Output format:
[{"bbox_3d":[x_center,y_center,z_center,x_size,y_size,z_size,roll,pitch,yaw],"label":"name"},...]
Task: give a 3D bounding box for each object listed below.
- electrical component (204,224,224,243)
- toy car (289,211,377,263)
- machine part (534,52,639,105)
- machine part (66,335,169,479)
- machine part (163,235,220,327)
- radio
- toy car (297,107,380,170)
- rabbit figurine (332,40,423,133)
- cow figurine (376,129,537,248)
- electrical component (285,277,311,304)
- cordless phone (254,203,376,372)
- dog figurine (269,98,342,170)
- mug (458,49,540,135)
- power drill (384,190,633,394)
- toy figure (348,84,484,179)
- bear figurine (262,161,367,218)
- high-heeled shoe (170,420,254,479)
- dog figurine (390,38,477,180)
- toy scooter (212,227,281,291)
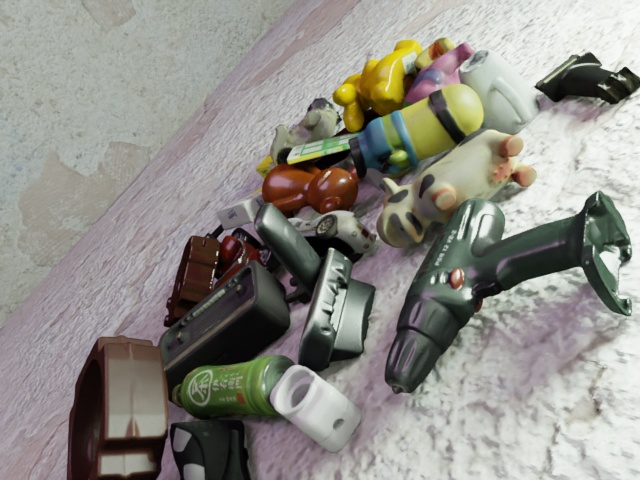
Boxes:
[{"bbox_3d":[-0.224,0.015,1.135,0.119,0.047,0.075,-49,27,-10],"label":"electrical component"},{"bbox_3d":[-0.002,-0.002,0.813,0.202,0.073,0.056,-5,50,52],"label":"toy car"},{"bbox_3d":[0.331,-0.199,0.667,0.084,0.039,0.139,-34,25,3],"label":"machine part"},{"bbox_3d":[-0.278,0.250,0.733,0.201,0.087,0.202,-53,42,34],"label":"machine part"},{"bbox_3d":[-0.228,0.077,0.957,0.179,0.056,0.179,-164,90,-72],"label":"machine part"},{"bbox_3d":[-0.154,0.140,0.824,0.229,0.073,0.131,-37,27,14],"label":"radio"},{"bbox_3d":[0.045,-0.181,1.022,0.202,0.053,0.089,-36,38,2],"label":"toy car"},{"bbox_3d":[0.096,-0.259,0.960,0.162,0.121,0.173,-43,31,-22],"label":"rabbit figurine"},{"bbox_3d":[0.152,-0.063,0.670,0.195,0.085,0.127,-38,26,7],"label":"cow figurine"},{"bbox_3d":[-0.011,0.060,0.795,0.094,0.021,0.063,-28,30,31],"label":"electrical component"},{"bbox_3d":[-0.022,0.052,0.639,0.089,0.184,0.147,-20,34,33],"label":"cordless phone"},{"bbox_3d":[-0.033,-0.221,1.159,0.172,0.121,0.191,-23,22,10],"label":"dog figurine"},{"bbox_3d":[0.235,-0.195,0.718,0.081,0.107,0.110,-37,25,17],"label":"mug"},{"bbox_3d":[0.173,0.043,0.505,0.207,0.086,0.232,-25,29,49],"label":"power drill"},{"bbox_3d":[0.126,-0.140,0.709,0.180,0.082,0.089,-17,-11,11],"label":"toy figure"},{"bbox_3d":[-0.002,-0.070,0.900,0.196,0.131,0.120,13,61,40],"label":"bear figurine"},{"bbox_3d":[-0.125,0.284,0.614,0.249,0.086,0.145,148,125,-62],"label":"high-heeled shoe"},{"bbox_3d":[0.160,-0.201,0.840,0.219,0.108,0.192,-44,27,8],"label":"dog figurine"},{"bbox_3d":[-0.145,0.053,0.942,0.135,0.075,0.184,-52,31,-9],"label":"toy scooter"}]
